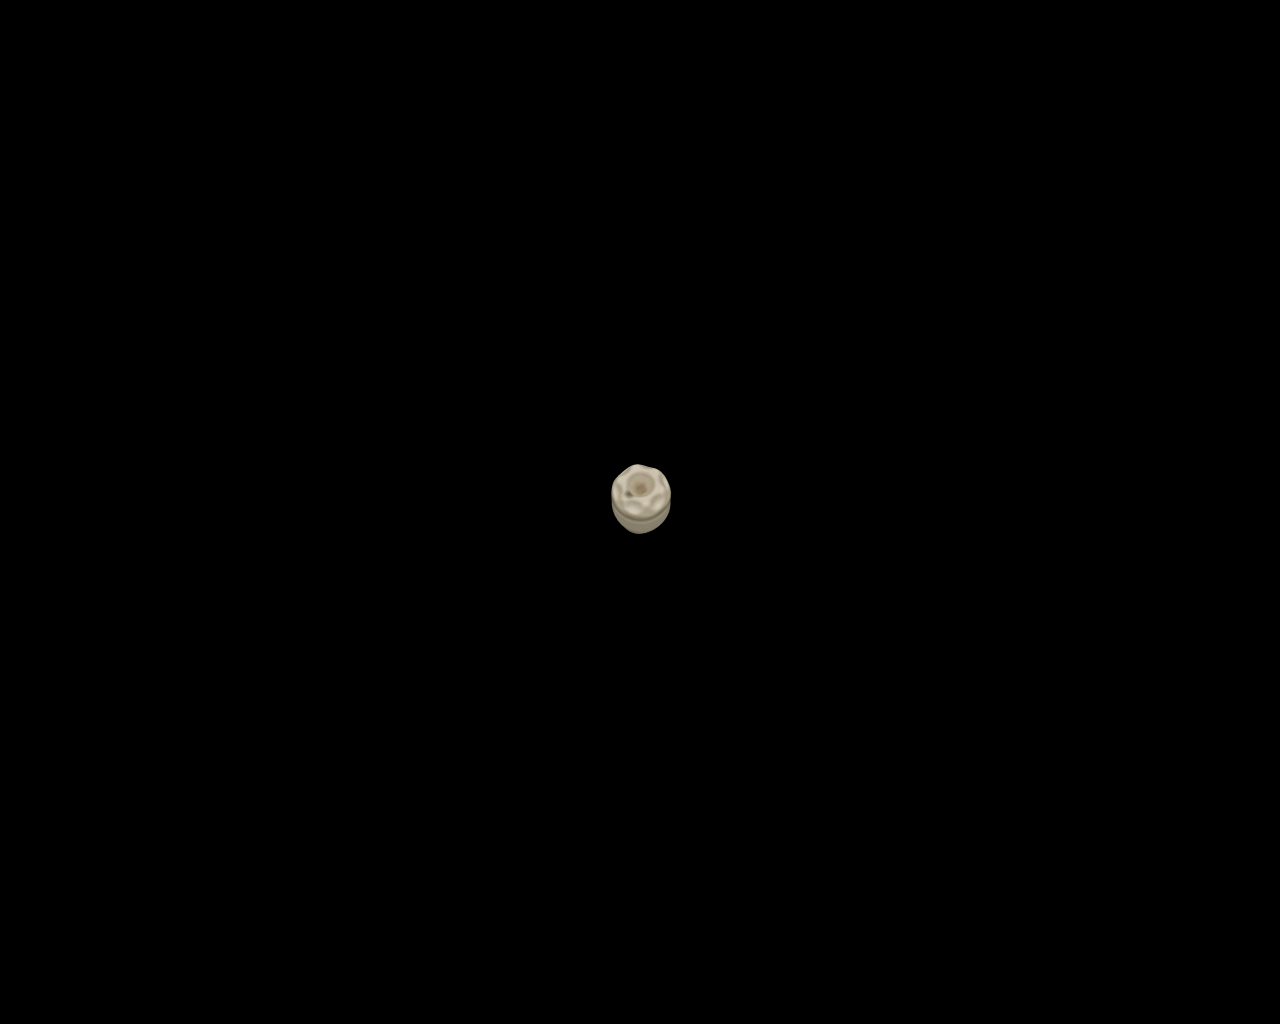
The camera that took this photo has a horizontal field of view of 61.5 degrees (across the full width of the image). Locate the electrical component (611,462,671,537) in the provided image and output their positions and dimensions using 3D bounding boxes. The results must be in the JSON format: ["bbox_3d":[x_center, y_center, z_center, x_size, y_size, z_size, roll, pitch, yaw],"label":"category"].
[{"bbox_3d":[0.001,-0.003,0.650,0.035,0.035,0.061,0,-27,0],"label":"electrical component"}]
